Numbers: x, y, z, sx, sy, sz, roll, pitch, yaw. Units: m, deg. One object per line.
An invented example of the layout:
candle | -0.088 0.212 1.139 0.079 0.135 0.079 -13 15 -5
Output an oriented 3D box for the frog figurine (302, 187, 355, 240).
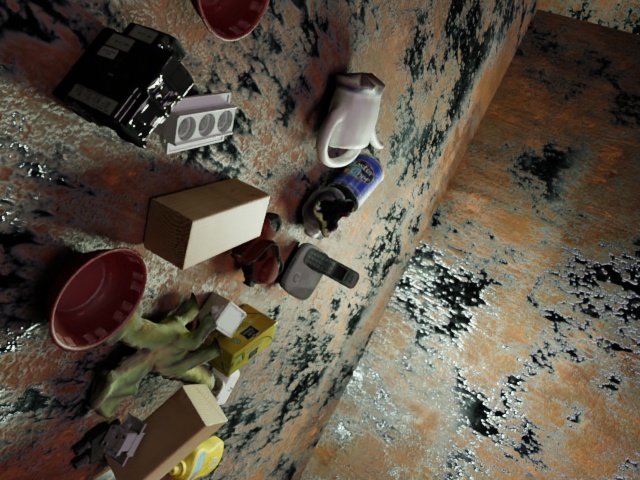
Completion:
frog figurine | 0.004 -0.067 1.327 0.138 0.122 0.159 -69 -164 -9

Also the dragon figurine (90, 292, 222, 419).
dragon figurine | -0.304 0.231 0.944 0.245 0.124 0.400 -27 140 -31

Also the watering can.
watering can | 0.094 -0.290 1.236 0.352 0.105 0.220 -27 138 -56
